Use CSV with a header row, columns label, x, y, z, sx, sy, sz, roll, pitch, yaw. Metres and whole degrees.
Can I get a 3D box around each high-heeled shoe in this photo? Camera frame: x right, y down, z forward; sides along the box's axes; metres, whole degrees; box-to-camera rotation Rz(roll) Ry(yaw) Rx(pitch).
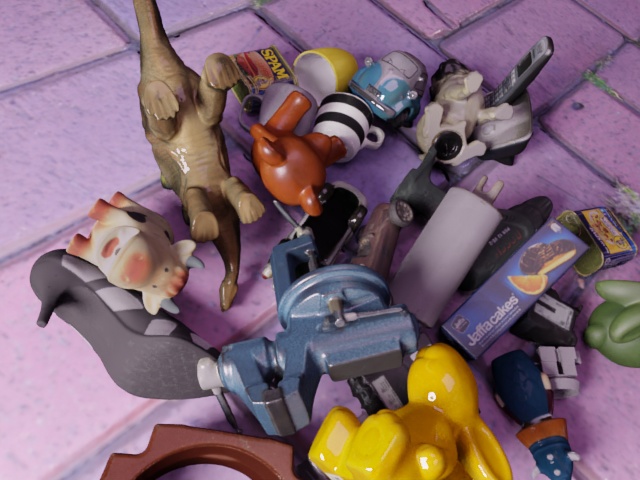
label,x,y,z,sx,sy,sz,roll,pitch,yaw
high-heeled shoe,-0.203,0.090,0.604,0.248,0.086,0.145,28,16,-21

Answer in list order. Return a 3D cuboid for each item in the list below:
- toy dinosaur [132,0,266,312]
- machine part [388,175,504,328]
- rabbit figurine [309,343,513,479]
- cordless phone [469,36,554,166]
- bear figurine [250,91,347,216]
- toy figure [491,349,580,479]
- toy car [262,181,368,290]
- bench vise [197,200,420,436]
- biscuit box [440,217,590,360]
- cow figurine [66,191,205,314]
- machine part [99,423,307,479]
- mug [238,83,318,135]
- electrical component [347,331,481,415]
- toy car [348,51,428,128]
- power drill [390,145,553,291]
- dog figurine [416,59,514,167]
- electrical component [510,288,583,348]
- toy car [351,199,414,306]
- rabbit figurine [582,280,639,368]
label,x,y,z,sx,sy,sz,roll,pitch,yaw
toy dinosaur,-0.167,-0.144,0.646,0.105,0.199,0.470,-13,94,-24
machine part,0.153,0.022,0.680,0.079,0.079,0.243,33,89,7
rabbit figurine,0.102,0.180,0.503,0.162,0.122,0.173,40,57,-2
cordless phone,0.324,-0.224,0.875,0.089,0.184,0.146,19,54,-9
bear figurine,-0.024,-0.109,0.659,0.132,0.196,0.120,-43,105,-5
toy figure,0.258,0.208,0.641,0.058,0.064,0.154,2,55,-31
toy car,-0.001,-0.002,0.712,0.073,0.056,0.202,34,56,2
bench vise,-0.021,0.076,0.570,0.224,0.128,0.241,-22,43,7
biscuit box,0.243,0.064,0.681,0.202,0.059,0.063,-44,72,-3
cow figurine,-0.195,0.012,0.578,0.127,0.195,0.085,29,91,-15
machine part,-0.105,0.278,0.476,0.201,0.087,0.201,12,53,-9
mug,-0.066,-0.166,0.785,0.109,0.081,0.107,17,70,-11
electrical component,0.116,0.177,0.625,0.134,0.058,0.115,-20,67,-27
toy car,0.124,-0.243,0.853,0.109,0.103,0.161,44,24,16
power drill,0.220,-0.045,0.797,0.207,0.086,0.232,43,59,4
dog figurine,0.210,-0.212,0.906,0.121,0.172,0.191,48,10,-23
electrical component,0.292,0.098,0.734,0.119,0.047,0.075,26,54,3
toy car,0.064,0.031,0.683,0.053,0.089,0.202,34,53,-16
rabbit figurine,0.438,0.088,0.707,0.159,0.170,0.121,6,56,-13
